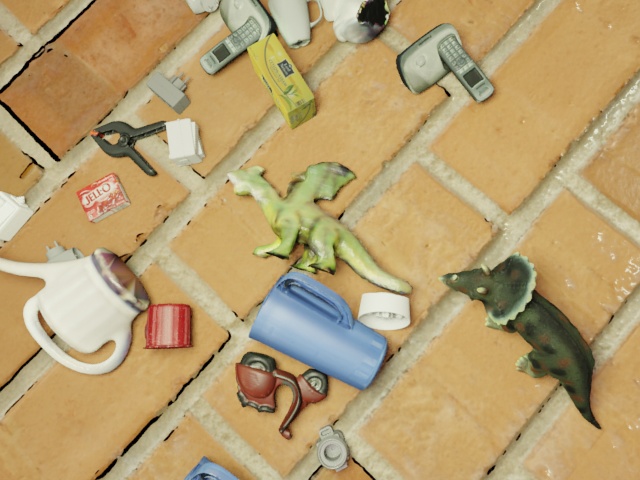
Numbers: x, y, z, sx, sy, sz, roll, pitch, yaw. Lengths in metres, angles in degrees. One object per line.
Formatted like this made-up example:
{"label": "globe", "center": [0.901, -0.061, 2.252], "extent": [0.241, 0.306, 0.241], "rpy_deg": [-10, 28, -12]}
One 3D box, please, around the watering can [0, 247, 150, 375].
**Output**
{"label": "watering can", "center": [-0.482, 0.097, 0.997], "extent": [0.225, 0.104, 0.346], "rpy_deg": [-39, 97, -3]}

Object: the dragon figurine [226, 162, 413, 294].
{"label": "dragon figurine", "center": [0.003, -0.052, 1.023], "extent": [0.410, 0.120, 0.246], "rpy_deg": [15, 73, 4]}

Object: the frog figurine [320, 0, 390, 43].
{"label": "frog figurine", "center": [0.065, -0.494, 1.115], "extent": [0.160, 0.122, 0.137], "rpy_deg": [20, 90, 42]}
